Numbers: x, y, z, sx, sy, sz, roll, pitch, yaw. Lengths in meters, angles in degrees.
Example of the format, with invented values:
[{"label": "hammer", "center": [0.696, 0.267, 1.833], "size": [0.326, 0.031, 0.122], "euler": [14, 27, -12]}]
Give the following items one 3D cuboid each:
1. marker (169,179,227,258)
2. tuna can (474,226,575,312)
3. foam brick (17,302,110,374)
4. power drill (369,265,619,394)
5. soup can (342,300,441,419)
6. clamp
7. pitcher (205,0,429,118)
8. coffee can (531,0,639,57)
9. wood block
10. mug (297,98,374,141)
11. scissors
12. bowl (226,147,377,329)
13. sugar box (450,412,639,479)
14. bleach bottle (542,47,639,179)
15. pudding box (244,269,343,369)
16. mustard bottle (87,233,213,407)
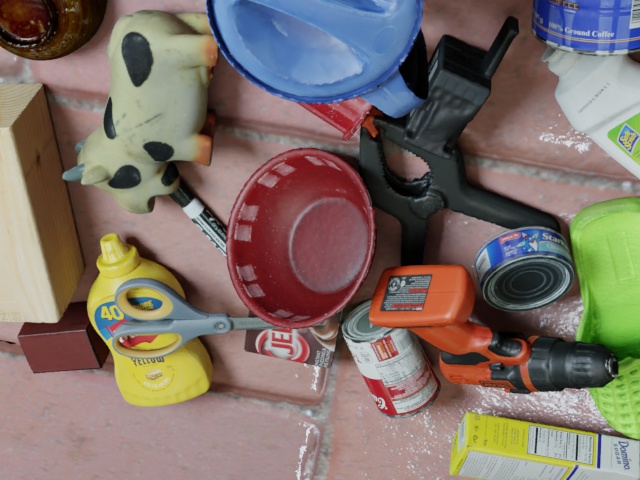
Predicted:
[{"label": "marker", "center": [-0.105, -0.013, 1.014], "size": [0.020, 0.020, 0.121], "euler": [-30, 114, 25]}, {"label": "tuna can", "center": [0.184, 0.027, 0.957], "size": [0.086, 0.034, 0.086], "euler": [-4, 140, -3]}, {"label": "foam brick", "center": [-0.259, 0.100, 1.092], "size": [0.078, 0.053, 0.051], "euler": [-5, 123, 13]}, {"label": "power drill", "center": [0.149, 0.086, 0.954], "size": [0.185, 0.057, 0.187], "euler": [-6, 148, 44]}, {"label": "soup can", "center": [0.070, 0.115, 1.043], "size": [0.069, 0.068, 0.102], "euler": [-16, 119, 18]}, {"label": "clamp", "center": [0.108, -0.040, 0.953], "size": [0.165, 0.036, 0.210], "euler": [-22, 121, 19]}, {"label": "pitcher", "center": [0.015, -0.196, 0.739], "size": [0.145, 0.242, 0.149], "euler": [8, 124, 3]}, {"label": "coffee can", "center": [0.209, -0.219, 0.779], "size": [0.103, 0.102, 0.140], "euler": [1, 124, 8]}, {"label": "wood block", "center": [-0.289, -0.032, 0.987], "size": [0.090, 0.090, 0.206], "euler": [0, 123, 7]}, {"label": "mug", "center": [0.016, -0.145, 0.860], "size": [0.081, 0.093, 0.117], "euler": [32, 152, -7]}, {"label": "scissors", "center": [-0.106, 0.065, 1.010], "size": [0.202, 0.016, 0.096], "euler": [-14, 120, 7]}, {"label": "bowl", "center": [-0.006, 0.001, 0.957], "size": [0.162, 0.162, 0.055], "euler": [-33, 155, 26]}, {"label": "sugar box", "center": [0.227, 0.222, 1.088], "size": [0.176, 0.048, 0.093], "euler": [7, 151, 1]}, {"label": "bleach bottle", "center": [0.294, -0.092, 0.877], "size": [0.250, 0.068, 0.103], "euler": [34, 120, -11]}, {"label": "pudding box", "center": [-0.023, 0.068, 1.043], "size": [0.090, 0.039, 0.113], "euler": [11, 124, 2]}, {"label": "mustard bottle", "center": [-0.177, 0.077, 1.061], "size": [0.096, 0.058, 0.191], "euler": [-9, 121, 12]}]
